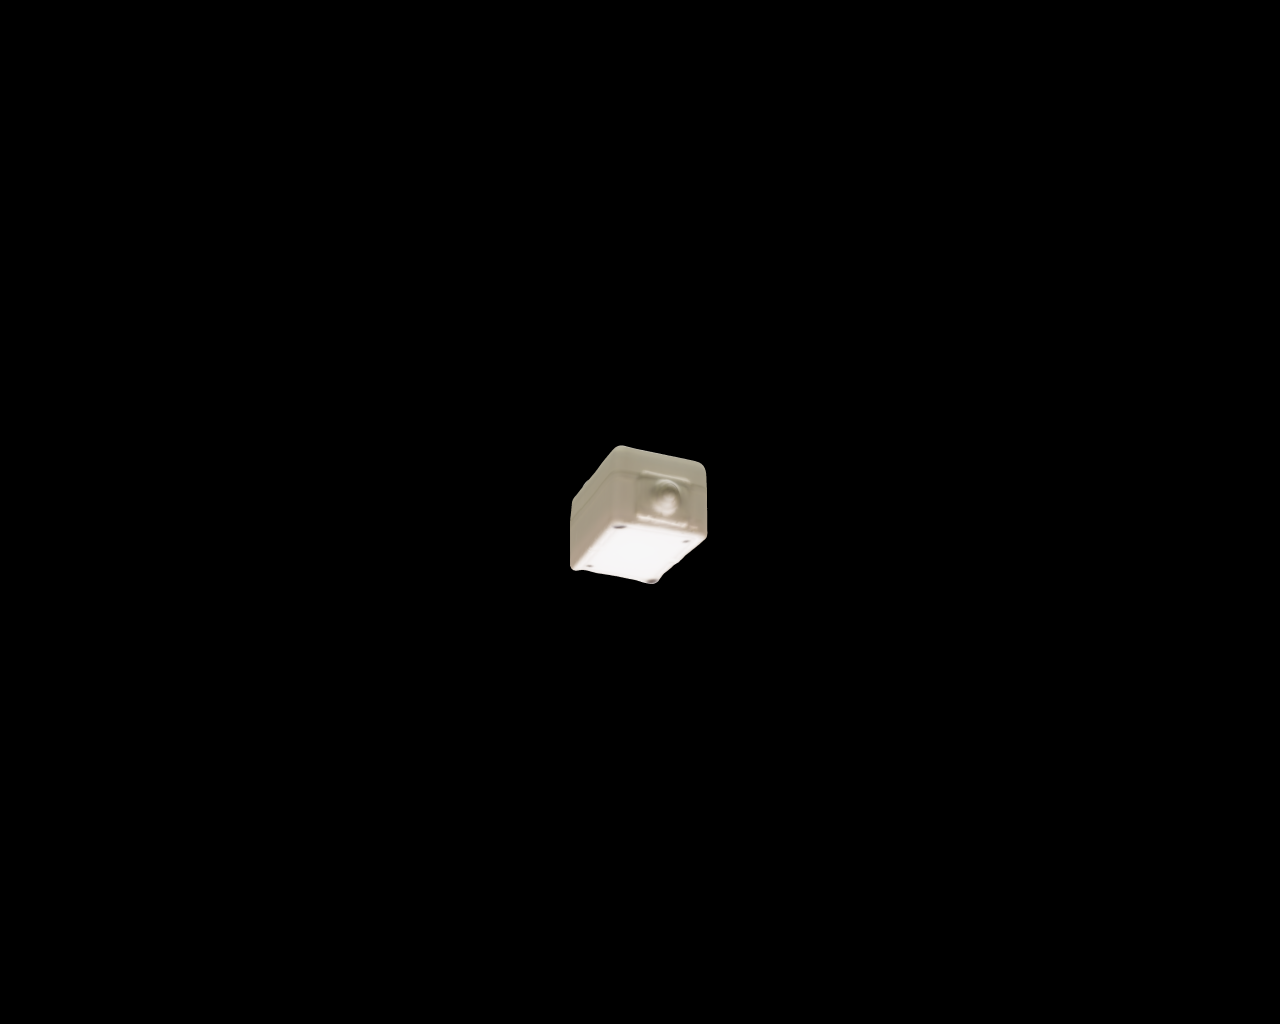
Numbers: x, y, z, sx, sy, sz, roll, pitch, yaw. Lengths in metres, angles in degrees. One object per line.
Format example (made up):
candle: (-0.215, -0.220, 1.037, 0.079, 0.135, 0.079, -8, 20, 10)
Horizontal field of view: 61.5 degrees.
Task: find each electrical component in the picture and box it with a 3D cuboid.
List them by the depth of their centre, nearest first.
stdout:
electrical component: (0.001, -0.003, 0.650, 0.062, 0.061, 0.096, 11, -29, -21)
